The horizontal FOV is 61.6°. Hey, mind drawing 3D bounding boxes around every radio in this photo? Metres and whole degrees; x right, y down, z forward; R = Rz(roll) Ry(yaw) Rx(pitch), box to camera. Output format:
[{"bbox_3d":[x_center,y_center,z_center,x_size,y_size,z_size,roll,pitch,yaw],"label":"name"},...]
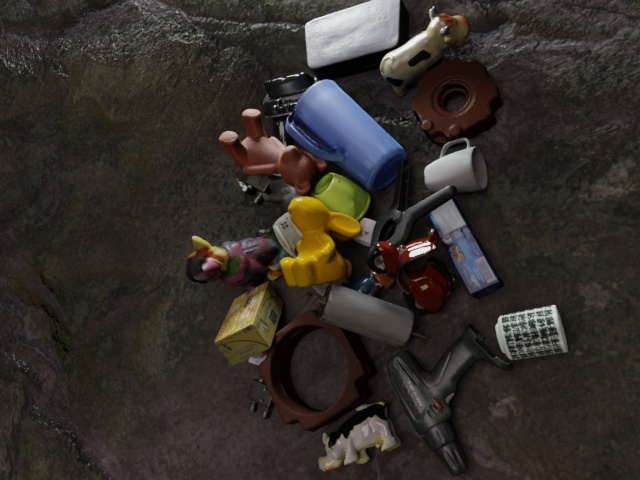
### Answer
[{"bbox_3d":[0.082,-0.444,1.200,0.230,0.073,0.131,-7,76,26],"label":"radio"}]

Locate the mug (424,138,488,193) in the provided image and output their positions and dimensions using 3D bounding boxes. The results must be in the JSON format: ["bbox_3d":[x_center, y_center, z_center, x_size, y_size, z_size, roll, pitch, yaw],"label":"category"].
[{"bbox_3d":[0.256,-0.138,1.038,0.107,0.080,0.109,-13,79,34],"label":"mug"}]

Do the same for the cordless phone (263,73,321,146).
[{"bbox_3d":[-0.058,-0.277,1.236,0.147,0.088,0.184,-5,87,25],"label":"cordless phone"}]

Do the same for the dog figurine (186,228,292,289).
[{"bbox_3d":[-0.173,0.035,1.130,0.192,0.219,0.108,-28,71,19],"label":"dog figurine"}]

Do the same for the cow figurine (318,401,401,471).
[{"bbox_3d":[0.062,0.373,1.019,0.167,0.068,0.098,-27,62,15],"label":"cow figurine"}]

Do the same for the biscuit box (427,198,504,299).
[{"bbox_3d":[0.268,0.009,1.007,0.059,0.062,0.203,-30,67,16],"label":"biscuit box"}]

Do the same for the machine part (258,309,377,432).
[{"bbox_3d":[-0.006,0.257,1.070,0.201,0.087,0.201,-38,64,15],"label":"machine part"}]

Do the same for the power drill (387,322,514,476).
[{"bbox_3d":[0.243,0.266,0.957,0.207,0.086,0.232,-49,60,17],"label":"power drill"}]

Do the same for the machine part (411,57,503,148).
[{"bbox_3d":[0.271,-0.277,1.077,0.180,0.056,0.179,-7,74,24],"label":"machine part"}]

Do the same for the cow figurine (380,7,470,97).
[{"bbox_3d":[0.211,-0.387,1.092,0.195,0.127,0.085,-28,70,20],"label":"cow figurine"}]

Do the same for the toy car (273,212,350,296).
[{"bbox_3d":[-0.018,0.029,1.118,0.073,0.056,0.201,-37,89,11],"label":"toy car"}]

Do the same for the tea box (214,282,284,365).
[{"bbox_3d":[-0.142,0.169,1.111,0.098,0.170,0.068,-28,110,19],"label":"tea box"}]

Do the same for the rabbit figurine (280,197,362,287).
[{"bbox_3d":[-0.002,-0.003,1.031,0.162,0.122,0.173,-14,86,-11],"label":"rabbit figurine"}]

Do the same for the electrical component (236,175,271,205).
[{"bbox_3d":[-0.145,-0.143,1.254,0.078,0.045,0.102,40,96,29],"label":"electrical component"}]

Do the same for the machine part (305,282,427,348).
[{"bbox_3d":[0.086,0.141,1.013,0.243,0.079,0.079,19,86,-4],"label":"machine part"}]

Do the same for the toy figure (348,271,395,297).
[{"bbox_3d":[0.107,0.084,1.072,0.154,0.057,0.064,-39,67,9],"label":"toy figure"}]

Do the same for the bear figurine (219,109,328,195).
[{"bbox_3d":[-0.091,-0.177,1.116,0.196,0.131,0.120,21,59,31],"label":"bear figurine"}]

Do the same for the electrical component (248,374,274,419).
[{"bbox_3d":[-0.119,0.327,1.144,0.063,0.021,0.094,16,85,28],"label":"electrical component"}]

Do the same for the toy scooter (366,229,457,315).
[{"bbox_3d":[0.187,0.051,0.984,0.183,0.075,0.135,43,115,-15],"label":"toy scooter"}]

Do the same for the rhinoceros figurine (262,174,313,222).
[{"bbox_3d":[-0.065,-0.106,1.190,0.112,0.073,0.190,-26,68,20],"label":"rhinoceros figurine"}]
